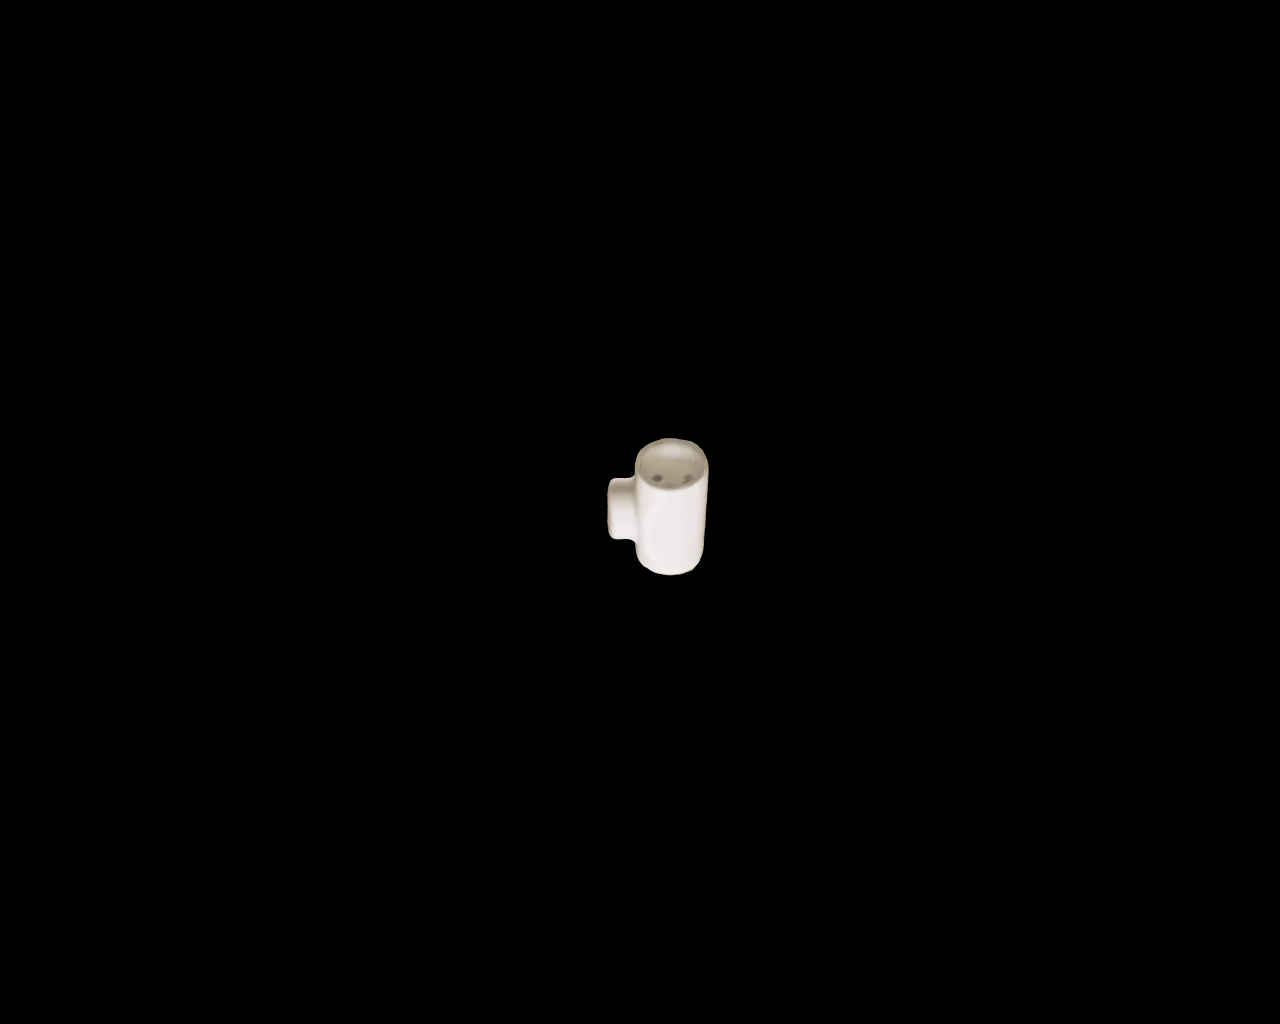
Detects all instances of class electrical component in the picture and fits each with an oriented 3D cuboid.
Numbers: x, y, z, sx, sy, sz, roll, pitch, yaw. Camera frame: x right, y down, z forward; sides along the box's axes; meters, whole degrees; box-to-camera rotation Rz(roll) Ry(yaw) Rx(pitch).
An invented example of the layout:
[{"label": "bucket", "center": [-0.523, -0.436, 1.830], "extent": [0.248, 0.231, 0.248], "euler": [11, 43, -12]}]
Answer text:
[{"label": "electrical component", "center": [0.001, -0.003, 0.650], "extent": [0.079, 0.044, 0.077], "euler": [0, -43, 0]}]
